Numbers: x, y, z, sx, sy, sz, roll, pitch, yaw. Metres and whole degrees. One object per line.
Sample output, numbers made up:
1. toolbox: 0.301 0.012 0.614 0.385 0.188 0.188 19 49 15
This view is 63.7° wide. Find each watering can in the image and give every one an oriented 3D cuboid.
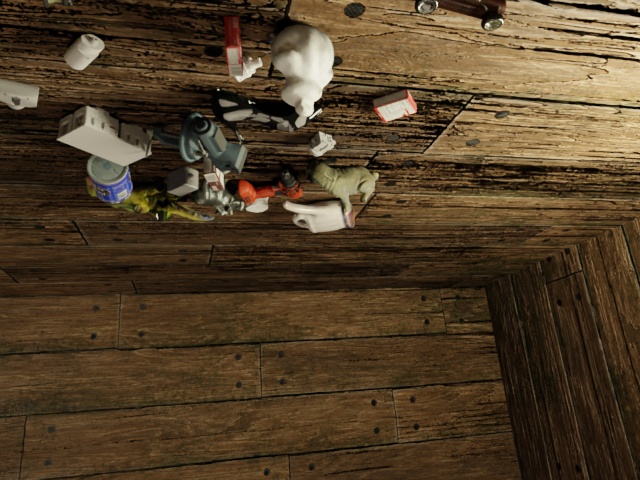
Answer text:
1. watering can: 0.005 -0.091 1.801 0.224 0.105 0.344 -9 167 11

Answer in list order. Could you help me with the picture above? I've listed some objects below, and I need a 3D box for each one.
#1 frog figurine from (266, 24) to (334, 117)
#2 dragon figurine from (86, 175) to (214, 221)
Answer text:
1. frog figurine: -0.033 -0.325 0.987 0.121 0.162 0.136 -19 156 32
2. dragon figurine: -0.558 -0.119 1.654 0.243 0.123 0.406 5 167 33
